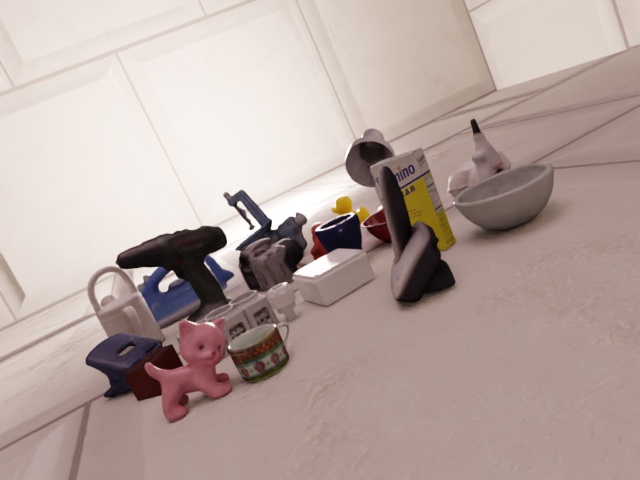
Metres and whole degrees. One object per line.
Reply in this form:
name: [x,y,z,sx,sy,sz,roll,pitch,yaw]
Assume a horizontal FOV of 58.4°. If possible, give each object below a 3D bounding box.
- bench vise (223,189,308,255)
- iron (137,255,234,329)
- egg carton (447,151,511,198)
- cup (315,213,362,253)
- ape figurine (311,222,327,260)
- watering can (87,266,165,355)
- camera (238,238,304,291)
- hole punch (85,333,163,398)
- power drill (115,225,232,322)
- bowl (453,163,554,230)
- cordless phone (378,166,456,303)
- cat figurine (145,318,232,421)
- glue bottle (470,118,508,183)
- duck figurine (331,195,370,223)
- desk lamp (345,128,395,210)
bench vise: [-0.139,-0.043,1.434,0.207,0.220,0.121,-24,11,1]
iron: [-0.344,0.108,1.365,0.259,0.141,0.118,-30,13,-28]
egg carton: [0.343,-0.135,1.226,0.107,0.069,0.151,-14,15,43]
cup: [0.050,0.008,1.116,0.091,0.095,0.117,-25,11,-2]
ape figurine: [0.011,0.004,1.223,0.078,0.092,0.076,-26,11,-9]
watering can: [-0.417,0.148,1.195,0.172,0.194,0.101,-16,14,37]
camera: [-0.099,0.039,1.272,0.137,0.101,0.142,-32,13,-34]
hole punch: [-0.332,0.208,1.001,0.101,0.091,0.109,-19,12,24]
power drill: [-0.284,0.075,1.215,0.230,0.208,0.075,-30,13,-27]
bowl: [0.309,-0.062,0.941,0.167,0.075,0.167,-23,11,5]
cordless phone: [0.117,-0.013,0.830,0.094,0.185,0.147,-23,11,5]
cat figurine: [-0.178,0.166,0.794,0.128,0.118,0.067,-27,11,-11]
glue bottle: [0.311,-0.143,1.061,0.037,0.173,0.078,-12,16,47]
duck figurine: [0.073,-0.076,1.484,0.104,0.086,0.078,-14,15,42]
desk lamp: [0.151,-0.169,1.422,0.117,0.214,0.203,-21,12,19]
